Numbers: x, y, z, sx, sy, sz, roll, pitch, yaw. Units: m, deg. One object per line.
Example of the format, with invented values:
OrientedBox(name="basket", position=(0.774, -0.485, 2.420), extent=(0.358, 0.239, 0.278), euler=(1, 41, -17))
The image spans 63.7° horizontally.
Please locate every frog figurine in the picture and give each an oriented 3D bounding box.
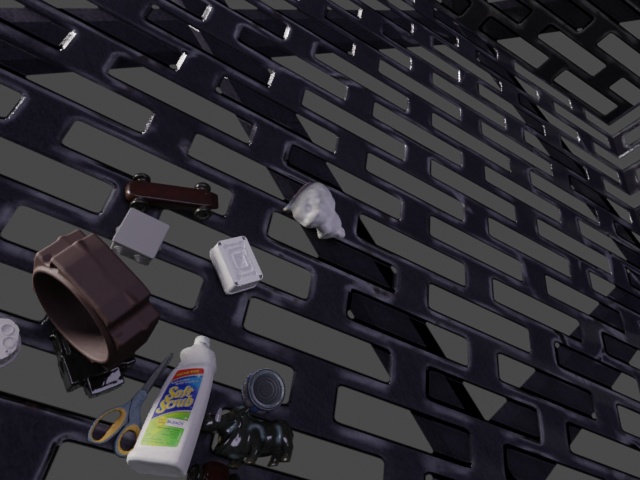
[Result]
OrientedBox(name="frog figurine", position=(0.004, -0.066, 1.311), extent=(0.160, 0.120, 0.139), euler=(39, 27, 9))
